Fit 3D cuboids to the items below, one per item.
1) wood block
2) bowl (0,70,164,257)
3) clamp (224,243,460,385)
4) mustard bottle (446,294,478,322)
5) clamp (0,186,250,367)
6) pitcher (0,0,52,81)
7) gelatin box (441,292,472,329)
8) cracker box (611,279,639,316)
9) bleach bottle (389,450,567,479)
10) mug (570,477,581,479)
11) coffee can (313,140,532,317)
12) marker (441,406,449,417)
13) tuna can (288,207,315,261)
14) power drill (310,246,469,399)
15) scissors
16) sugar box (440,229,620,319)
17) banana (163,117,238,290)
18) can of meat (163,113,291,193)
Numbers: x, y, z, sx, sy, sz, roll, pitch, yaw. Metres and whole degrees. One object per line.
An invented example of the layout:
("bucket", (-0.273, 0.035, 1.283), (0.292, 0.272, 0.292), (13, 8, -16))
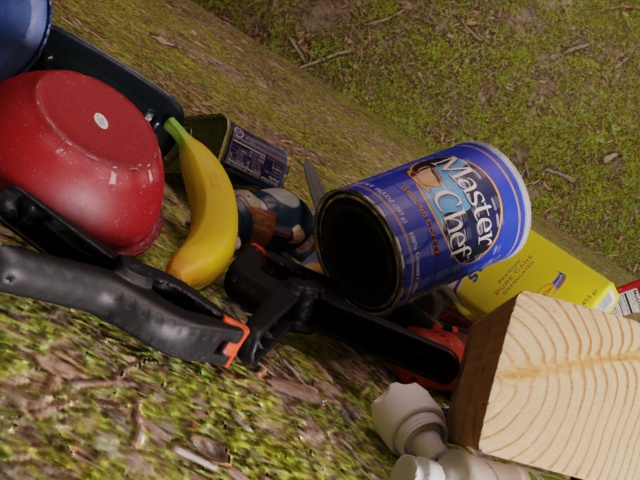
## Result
("wood block", (0.137, 0.094, 0.655), (0.091, 0.090, 0.206), (15, -9, 4))
("bowl", (-0.163, -0.064, 0.721), (0.162, 0.055, 0.162), (31, 31, -21))
("clamp", (-0.003, 0.051, 0.774), (0.164, 0.036, 0.210), (12, 13, -21))
("mustard bottle", (0.145, 0.019, 1.131), (0.096, 0.058, 0.192), (26, 17, -28))
("clamp", (-0.124, 0.023, 0.633), (0.171, 0.039, 0.120), (29, 18, -30))
("pitcher", (-0.283, -0.205, 0.863), (0.149, 0.145, 0.243), (8, 14, -20))
("gelatin box", (0.133, 0.059, 1.162), (0.073, 0.030, 0.089), (26, 13, -27))
("cracker box", (0.291, 0.086, 1.028), (0.164, 0.214, 0.072), (12, 58, -59))
("bleach bottle", (0.150, 0.180, 0.653), (0.250, 0.068, 0.103), (25, 9, -21))
("mug", (0.215, 0.153, 0.755), (0.117, 0.093, 0.081), (57, 22, -46))
("coffee can", (0.080, -0.011, 0.834), (0.140, 0.103, 0.103), (-22, 47, -33))
("marker", (0.108, 0.134, 0.825), (0.020, 0.020, 0.121), (38, 13, 22))
("tuna can", (-0.013, -0.006, 1.040), (0.086, 0.034, 0.086), (31, 12, -8))
("power drill", (0.085, 0.067, 0.941), (0.188, 0.057, 0.184), (41, 15, 36))
("scissors", (-0.006, 0.001, 0.903), (0.096, 0.016, 0.202), (-19, 46, -20))
("sugar box", (0.176, 0.035, 0.981), (0.176, 0.093, 0.048), (38, -7, 35))
("banana", (-0.092, -0.017, 0.811), (0.069, 0.037, 0.198), (26, 30, -27))
("can of meat", (-0.090, -0.074, 0.995), (0.083, 0.057, 0.102), (25, -15, -41))
